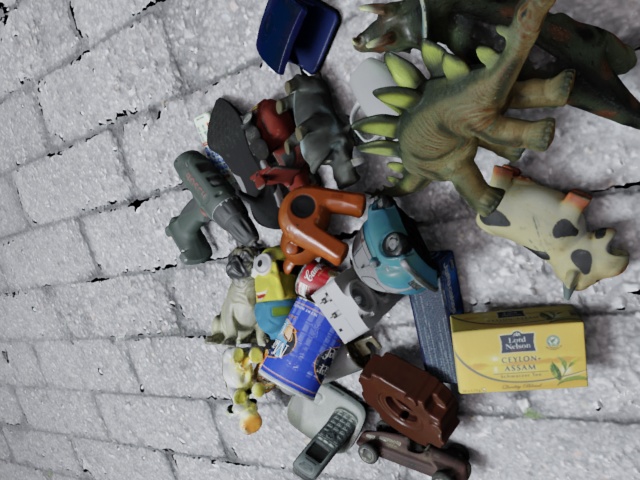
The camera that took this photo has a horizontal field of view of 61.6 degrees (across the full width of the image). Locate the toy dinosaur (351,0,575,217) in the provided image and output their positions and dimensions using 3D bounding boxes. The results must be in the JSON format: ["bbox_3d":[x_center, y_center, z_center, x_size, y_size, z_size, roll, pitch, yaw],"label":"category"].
[{"bbox_3d":[0.143,-0.122,0.639,0.199,0.105,0.471,28,160,6],"label":"toy dinosaur"}]

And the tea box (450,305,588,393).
[{"bbox_3d":[0.273,0.152,0.748,0.170,0.068,0.098,-8,104,14],"label":"tea box"}]

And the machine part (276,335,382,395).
[{"bbox_3d":[0.002,0.221,0.970,0.243,0.079,0.079,-29,90,30],"label":"machine part"}]

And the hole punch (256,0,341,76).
[{"bbox_3d":[-0.049,-0.320,0.817,0.116,0.092,0.142,40,128,20],"label":"hole punch"}]

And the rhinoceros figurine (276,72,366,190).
[{"bbox_3d":[0.003,-0.165,0.826,0.073,0.112,0.190,-47,60,59],"label":"rhinoceros figurine"}]

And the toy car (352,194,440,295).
[{"bbox_3d":[0.095,0.018,0.768,0.103,0.109,0.162,-35,45,18],"label":"toy car"}]

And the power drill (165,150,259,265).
[{"bbox_3d":[-0.214,-0.036,1.006,0.232,0.086,0.207,55,143,15],"label":"power drill"}]

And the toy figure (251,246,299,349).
[{"bbox_3d":[-0.076,0.101,0.966,0.082,0.089,0.180,-12,84,31],"label":"toy figure"}]

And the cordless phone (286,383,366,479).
[{"bbox_3d":[-0.015,0.347,0.976,0.147,0.184,0.088,26,124,24],"label":"cordless phone"}]

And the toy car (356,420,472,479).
[{"bbox_3d":[0.158,0.363,0.924,0.202,0.089,0.053,11,115,32],"label":"toy car"}]

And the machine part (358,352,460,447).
[{"bbox_3d":[0.142,0.263,0.877,0.179,0.056,0.179,32,150,21],"label":"machine part"}]

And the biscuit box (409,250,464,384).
[{"bbox_3d":[0.186,0.118,0.834,0.063,0.059,0.202,-5,105,36],"label":"biscuit box"}]

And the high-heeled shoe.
[{"bbox_3d":[-0.118,-0.137,0.963,0.086,0.145,0.249,-26,62,25],"label":"high-heeled shoe"}]

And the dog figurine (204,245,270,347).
[{"bbox_3d":[-0.157,0.110,1.057,0.172,0.121,0.190,-12,75,52],"label":"dog figurine"}]

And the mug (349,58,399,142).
[{"bbox_3d":[0.086,-0.200,0.776,0.109,0.081,0.107,-44,71,31],"label":"mug"}]

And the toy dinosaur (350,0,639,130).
[{"bbox_3d":[0.226,-0.213,0.604,0.405,0.192,0.131,31,123,23],"label":"toy dinosaur"}]

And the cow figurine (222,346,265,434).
[{"bbox_3d":[-0.157,0.290,1.053,0.098,0.068,0.167,-14,78,56],"label":"cow figurine"}]

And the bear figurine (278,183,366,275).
[{"bbox_3d":[-0.005,-0.004,0.852,0.132,0.120,0.195,19,158,10],"label":"bear figurine"}]

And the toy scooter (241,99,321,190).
[{"bbox_3d":[-0.076,-0.141,0.869,0.075,0.135,0.183,-26,91,39],"label":"toy scooter"}]

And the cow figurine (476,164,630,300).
[{"bbox_3d":[0.298,-0.009,0.697,0.195,0.085,0.127,28,114,21],"label":"cow figurine"}]
